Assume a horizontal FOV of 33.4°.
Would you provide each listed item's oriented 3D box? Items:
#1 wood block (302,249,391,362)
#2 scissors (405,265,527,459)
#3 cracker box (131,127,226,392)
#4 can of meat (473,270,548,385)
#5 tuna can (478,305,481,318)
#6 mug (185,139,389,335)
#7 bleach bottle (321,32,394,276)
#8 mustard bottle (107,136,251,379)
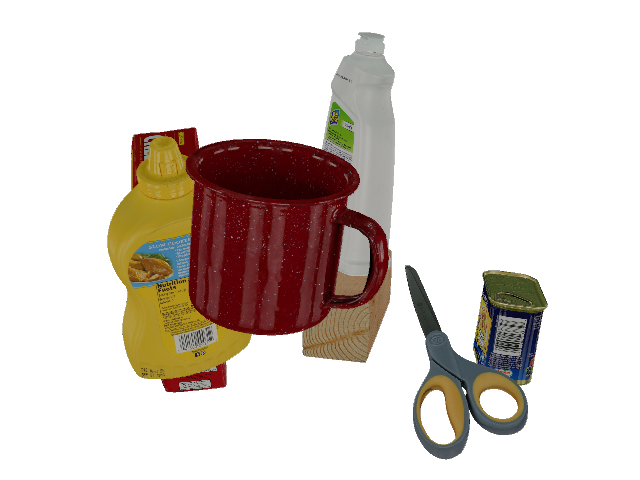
[{"bbox_3d":[0.041,0.085,1.508,0.091,0.090,0.206,5,21,11],"label":"wood block"},{"bbox_3d":[0.114,0.088,0.855,0.096,0.016,0.201,-3,43,9],"label":"scissors"},{"bbox_3d":[-0.141,0.023,1.055,0.072,0.164,0.214,-7,-42,-5],"label":"cracker box"},{"bbox_3d":[0.187,0.086,1.067,0.057,0.084,0.102,7,17,1],"label":"can of meat"},{"bbox_3d":[0.217,0.117,1.289,0.034,0.086,0.086,-8,-3,20],"label":"tuna can"},{"bbox_3d":[-0.018,0.001,0.576,0.117,0.081,0.093,16,26,19],"label":"mug"},{"bbox_3d":[0.043,-0.095,1.152,0.067,0.251,0.103,-7,24,-34],"label":"bleach bottle"},{"bbox_3d":[-0.103,0.011,0.771,0.096,0.192,0.058,-15,40,-17],"label":"mustard bottle"}]
